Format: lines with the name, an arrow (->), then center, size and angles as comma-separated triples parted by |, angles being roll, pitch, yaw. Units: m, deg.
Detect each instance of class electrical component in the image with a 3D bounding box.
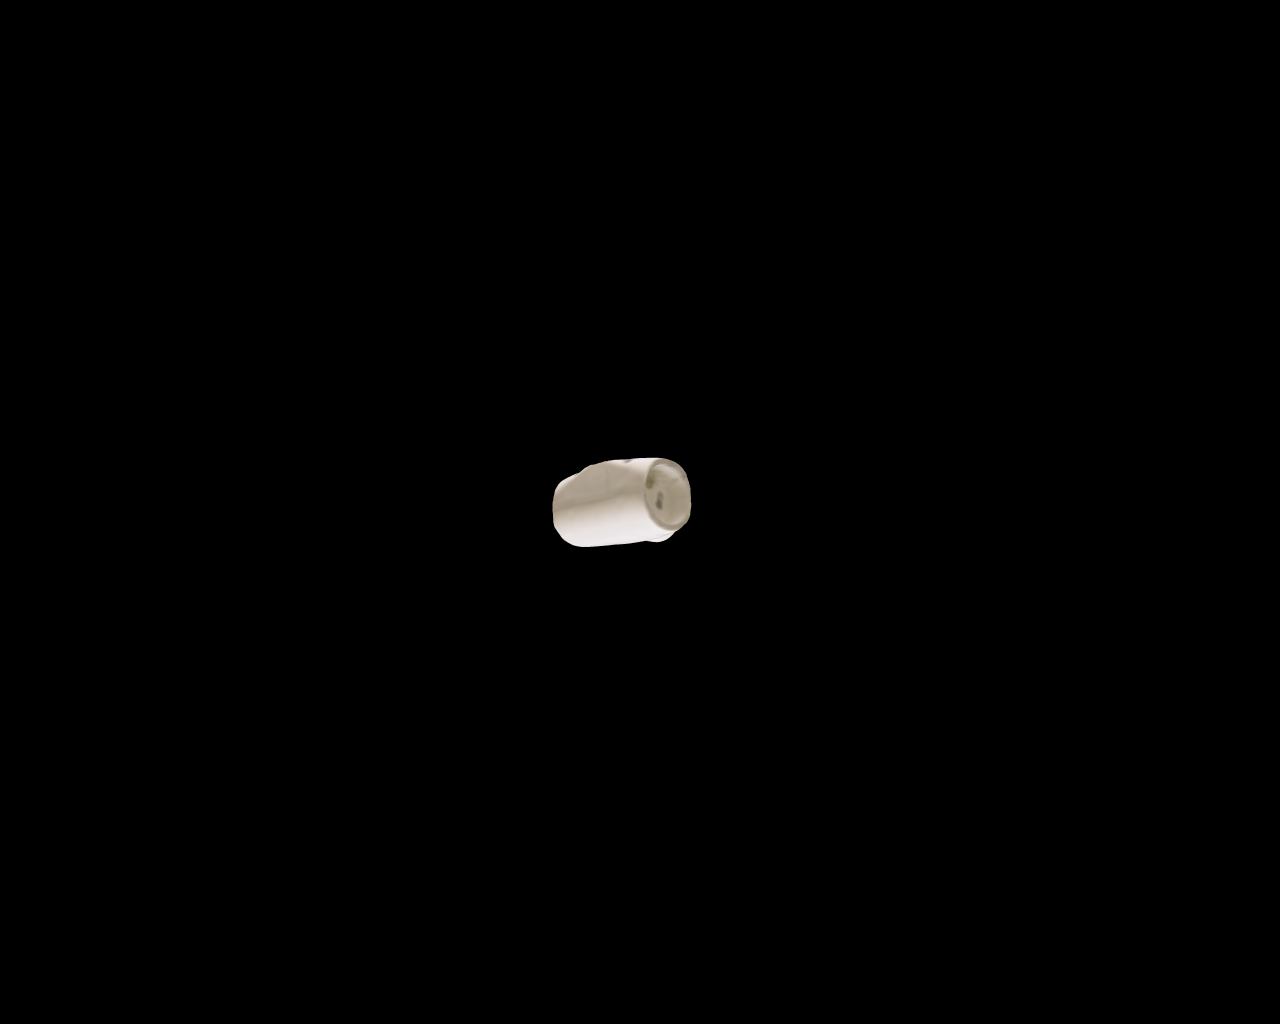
electrical component -> 0.001, -0.003, 0.650 | 0.077, 0.044, 0.079 | -11, -16, 42
